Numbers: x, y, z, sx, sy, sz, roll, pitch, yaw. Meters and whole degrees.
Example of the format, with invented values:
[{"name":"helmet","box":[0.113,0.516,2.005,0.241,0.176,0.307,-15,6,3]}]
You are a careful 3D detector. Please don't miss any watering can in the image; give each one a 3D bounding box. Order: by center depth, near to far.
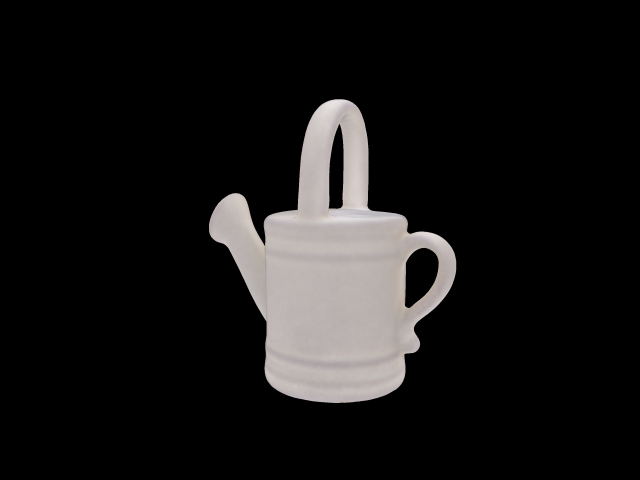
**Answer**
[{"name":"watering can","box":[0.003,0.002,0.398,0.172,0.194,0.101,0,7,3]}]
